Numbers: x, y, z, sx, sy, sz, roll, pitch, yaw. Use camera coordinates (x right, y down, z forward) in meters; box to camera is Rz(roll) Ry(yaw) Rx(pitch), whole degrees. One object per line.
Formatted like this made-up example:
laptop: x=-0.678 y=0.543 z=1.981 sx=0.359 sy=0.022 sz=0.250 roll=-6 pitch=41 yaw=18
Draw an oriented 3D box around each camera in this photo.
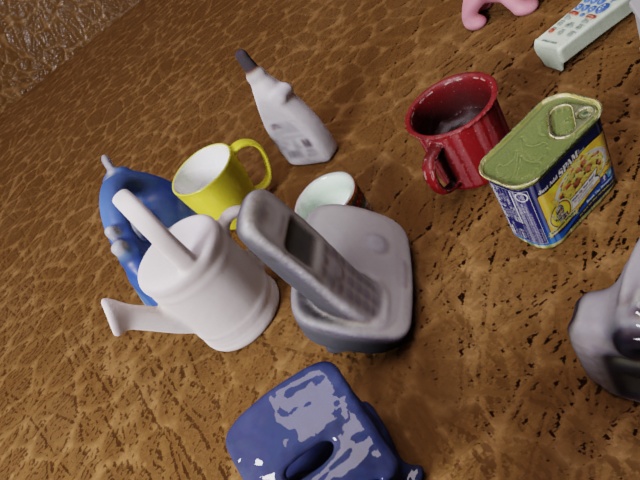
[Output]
camera: x=0.237 y=0.028 z=0.341 sx=0.142 sy=0.101 sz=0.137 roll=6 pitch=56 yaw=43

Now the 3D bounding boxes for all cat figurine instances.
cat figurine: x=0.224 y=-0.341 z=0.711 sx=0.127 sy=0.118 sz=0.067 roll=-7 pitch=48 yaw=35

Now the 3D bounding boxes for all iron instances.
iron: x=-0.229 y=-0.010 z=0.732 sx=0.118 sy=0.142 sz=0.257 roll=-35 pitch=38 yaw=6

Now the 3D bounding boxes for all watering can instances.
watering can: x=-0.138 y=0.028 z=0.574 sx=0.100 sy=0.195 sz=0.173 roll=6 pitch=56 yaw=43

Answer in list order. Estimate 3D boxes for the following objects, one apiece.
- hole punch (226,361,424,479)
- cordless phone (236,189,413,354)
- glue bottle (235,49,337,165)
hole punch: x=0.001 y=0.158 z=0.412 sx=0.108 sy=0.091 sz=0.100 roll=-38 pitch=37 yaw=2
cordless phone: x=0.005 y=0.002 z=0.490 sx=0.094 sy=0.186 sz=0.147 roll=-20 pitch=41 yaw=23
glue bottle: x=-0.050 y=-0.166 z=0.715 sx=0.077 sy=0.174 sz=0.037 roll=1 pitch=53 yaw=40
